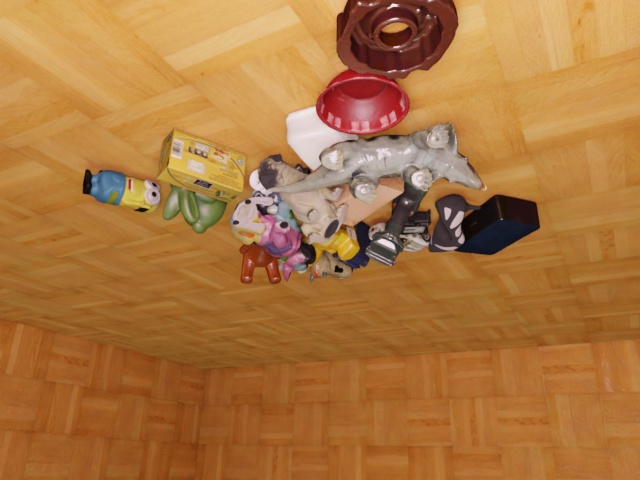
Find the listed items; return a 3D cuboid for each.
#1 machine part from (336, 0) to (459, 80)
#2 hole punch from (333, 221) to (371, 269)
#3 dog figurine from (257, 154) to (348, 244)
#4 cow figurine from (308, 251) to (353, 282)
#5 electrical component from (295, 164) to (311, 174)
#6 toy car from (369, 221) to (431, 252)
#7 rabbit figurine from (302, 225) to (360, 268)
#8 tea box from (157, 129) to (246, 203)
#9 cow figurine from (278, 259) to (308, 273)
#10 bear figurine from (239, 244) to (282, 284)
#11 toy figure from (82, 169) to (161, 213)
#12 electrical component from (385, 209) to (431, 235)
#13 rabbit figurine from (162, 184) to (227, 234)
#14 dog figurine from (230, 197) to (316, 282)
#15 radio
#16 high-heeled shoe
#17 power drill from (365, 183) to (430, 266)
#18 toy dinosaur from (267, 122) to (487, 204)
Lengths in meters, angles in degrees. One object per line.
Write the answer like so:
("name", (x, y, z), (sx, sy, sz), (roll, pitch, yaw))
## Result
("machine part", (0.110, -0.312, 0.787), (0.179, 0.056, 0.179), (0, 157, 0))
("hole punch", (0.098, 0.011, 1.486), (0.092, 0.116, 0.142), (-21, 150, 26))
("dog figurine", (-0.047, -0.089, 1.187), (0.191, 0.121, 0.172), (35, 147, 29))
("cow figurine", (0.026, 0.072, 1.610), (0.085, 0.127, 0.194), (-19, 152, 34))
("electrical component", (-0.051, -0.145, 1.234), (0.063, 0.021, 0.094), (-5, 157, 16))
("toy car", (0.228, -0.007, 1.498), (0.201, 0.056, 0.073), (15, 153, -28))
("rabbit figurine", (-0.003, -0.004, 1.395), (0.122, 0.162, 0.173), (19, 130, -39))
("tea box", (-0.247, -0.154, 1.133), (0.169, 0.098, 0.068), (20, 151, -32))
("cow figurine", (-0.105, 0.049, 1.639), (0.167, 0.068, 0.098), (7, 151, -21))
("bear figurine", (-0.142, 0.027, 1.425), (0.120, 0.132, 0.196), (3, 156, -20))
("toy figure", (-0.463, -0.115, 1.264), (0.180, 0.082, 0.089), (10, 170, -32))
("electrical component", (0.230, -0.046, 1.416), (0.119, 0.048, 0.074), (0, 157, 6))
("rabbit figurine", (-0.299, -0.105, 1.217), (0.121, 0.159, 0.170), (4, 144, 20))
("dog figurine", (-0.108, 0.006, 1.294), (0.192, 0.108, 0.219), (2, 141, 7))
("radio", (0.456, -0.033, 1.405), (0.131, 0.073, 0.229), (7, 158, -15))
("high-heeled shoe", (0.307, -0.031, 1.384), (0.145, 0.086, 0.248), (-1, 146, -27))
("power drill", (0.181, -0.042, 1.241), (0.086, 0.207, 0.232), (31, 151, 7))
("toy dinosaur", (0.109, -0.144, 1.000), (0.405, 0.131, 0.192), (-4, -169, 0))
